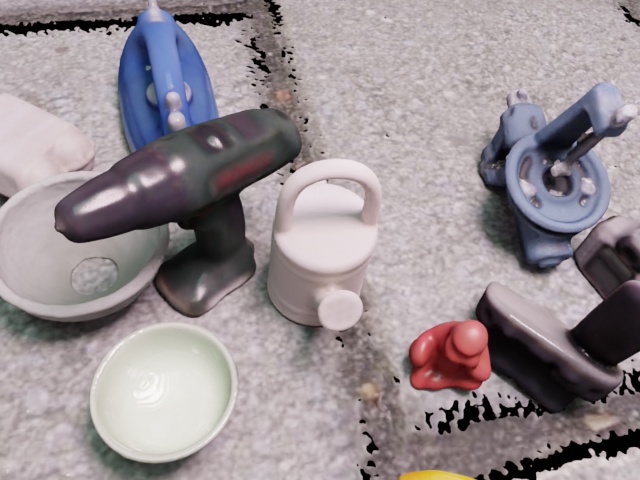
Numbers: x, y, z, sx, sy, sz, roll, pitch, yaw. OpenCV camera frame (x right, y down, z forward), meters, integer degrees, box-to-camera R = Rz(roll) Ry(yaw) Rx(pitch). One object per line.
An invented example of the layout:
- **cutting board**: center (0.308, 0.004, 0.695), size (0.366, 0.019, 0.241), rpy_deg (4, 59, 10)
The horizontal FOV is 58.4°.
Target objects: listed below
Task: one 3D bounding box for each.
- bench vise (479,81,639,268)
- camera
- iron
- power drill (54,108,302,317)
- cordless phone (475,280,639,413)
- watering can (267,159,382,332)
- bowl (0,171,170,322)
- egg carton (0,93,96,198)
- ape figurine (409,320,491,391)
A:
- **bench vise**: center (0.246, -0.103, 0.627), size (0.122, 0.220, 0.207), rpy_deg (-18, 60, -19)
- **camera**: center (0.388, 0.023, 0.633), size (0.137, 0.101, 0.143), rpy_deg (-21, 61, -20)
- **iron**: center (-0.170, -0.161, 0.656), size (0.119, 0.141, 0.258), rpy_deg (-11, 58, -15)
- **power drill**: center (-0.114, -0.019, 0.526), size (0.075, 0.208, 0.230), rpy_deg (40, 60, 19)
- **cordless phone**: center (0.229, 0.069, 0.528), size (0.147, 0.185, 0.094), rpy_deg (33, 58, 14)
- **watering can**: center (0.007, 0.002, 0.537), size (0.101, 0.194, 0.172), rpy_deg (-22, 61, -21)
- **bowl**: center (-0.232, 0.016, 0.567), size (0.167, 0.075, 0.167), rpy_deg (4, 55, -5)
- **egg carton**: center (-0.332, -0.097, 0.633), size (0.150, 0.069, 0.107), rpy_deg (25, 56, 9)
- **ape figurine**: center (0.131, 0.105, 0.546), size (0.077, 0.092, 0.076), rpy_deg (36, 59, 16)
